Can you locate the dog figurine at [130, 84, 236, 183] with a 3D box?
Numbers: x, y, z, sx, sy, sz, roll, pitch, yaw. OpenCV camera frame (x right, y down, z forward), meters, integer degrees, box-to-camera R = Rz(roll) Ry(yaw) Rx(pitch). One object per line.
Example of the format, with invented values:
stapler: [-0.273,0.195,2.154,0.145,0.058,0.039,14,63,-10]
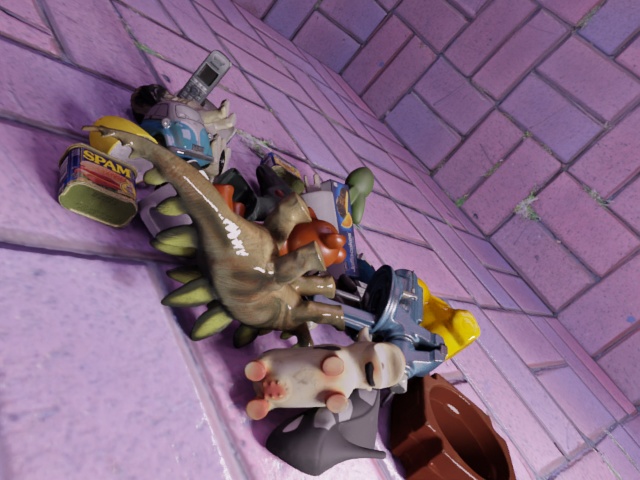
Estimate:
dog figurine: [-0.269,-0.197,1.013,0.191,0.172,0.121,8,-16,2]

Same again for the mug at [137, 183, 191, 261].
mug: [-0.205,-0.024,0.770,0.107,0.081,0.109,57,14,-9]

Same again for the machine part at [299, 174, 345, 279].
machine part: [-0.002,-0.003,0.999,0.079,0.079,0.243,-3,85,-63]

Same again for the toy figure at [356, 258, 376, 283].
toy figure: [0.113,0.088,1.159,0.154,0.064,0.058,32,11,-26]

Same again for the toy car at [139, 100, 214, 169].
toy car: [-0.248,-0.182,0.911,0.162,0.103,0.109,17,3,39]

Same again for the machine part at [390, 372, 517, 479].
machine part: [0.205,0.323,0.842,0.201,0.087,0.201,39,21,-7]

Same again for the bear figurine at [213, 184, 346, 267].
bear figurine: [-0.062,-0.017,0.787,0.120,0.196,0.132,66,16,-73]

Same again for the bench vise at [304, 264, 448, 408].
bench vise: [0.077,0.123,0.846,0.240,0.129,0.223,21,58,-11]

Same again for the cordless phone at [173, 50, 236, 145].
cordless phone: [-0.218,-0.274,1.088,0.146,0.184,0.089,42,16,-2]

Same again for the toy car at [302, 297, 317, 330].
toy car: [-0.074,0.066,0.875,0.202,0.056,0.073,51,18,15]

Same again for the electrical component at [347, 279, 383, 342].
electrical component: [0.087,0.138,1.024,0.114,0.058,0.134,27,26,-40]

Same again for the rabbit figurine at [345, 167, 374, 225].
rabbit figurine: [0.056,-0.102,1.269,0.121,0.170,0.159,37,21,-14]

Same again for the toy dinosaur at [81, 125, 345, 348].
toy dinosaur: [-0.093,0.032,0.651,0.105,0.199,0.470,-111,179,-49]

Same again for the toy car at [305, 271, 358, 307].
toy car: [-0.023,0.054,0.934,0.202,0.089,0.053,46,2,5]

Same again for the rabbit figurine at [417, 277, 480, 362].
rabbit figurine: [0.198,0.132,0.972,0.173,0.122,0.162,52,11,17]

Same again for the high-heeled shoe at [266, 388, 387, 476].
high-heeled shoe: [0.009,0.239,0.719,0.145,0.086,0.249,7,2,-1]

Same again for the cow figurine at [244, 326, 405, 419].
cow figurine: [0.011,0.166,0.679,0.127,0.195,0.085,-30,112,-84]

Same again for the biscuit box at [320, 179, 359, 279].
biscuit box: [0.030,-0.017,1.092,0.062,0.059,0.202,13,66,-49]

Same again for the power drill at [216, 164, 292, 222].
power drill: [-0.116,-0.080,1.062,0.232,0.086,0.207,55,16,22]
